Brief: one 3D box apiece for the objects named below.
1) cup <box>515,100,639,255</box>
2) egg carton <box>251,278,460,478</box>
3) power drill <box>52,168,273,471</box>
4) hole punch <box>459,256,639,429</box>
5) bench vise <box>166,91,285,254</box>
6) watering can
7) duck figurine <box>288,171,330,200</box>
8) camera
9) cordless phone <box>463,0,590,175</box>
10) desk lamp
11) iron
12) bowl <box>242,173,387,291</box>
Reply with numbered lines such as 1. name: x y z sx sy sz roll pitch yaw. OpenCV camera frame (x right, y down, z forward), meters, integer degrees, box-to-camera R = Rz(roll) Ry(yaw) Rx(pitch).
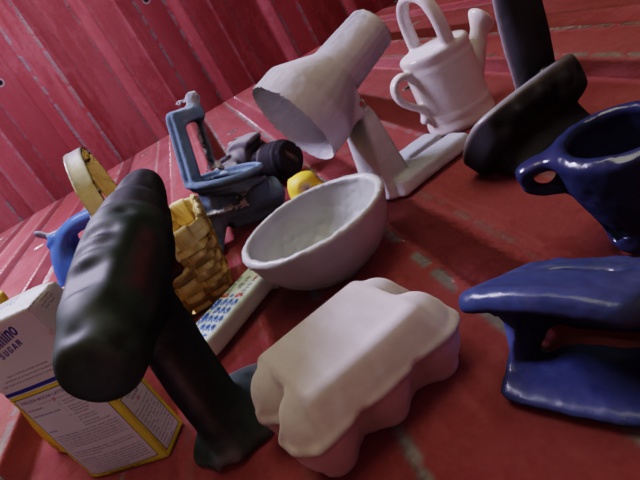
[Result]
1. cup: 0.210 -0.034 0.411 0.117 0.095 0.092 -17 26 29
2. egg carton: 0.024 0.090 0.409 0.150 0.069 0.107 -38 24 -18
3. power drill: -0.115 0.064 0.450 0.075 0.209 0.229 -26 23 9
4. hole punch: 0.150 0.039 0.334 0.108 0.091 0.101 -3 35 48
5. bench vise: -0.172 -0.087 0.826 0.121 0.220 0.208 -2 36 49
6. watering can: 0.169 -0.258 0.803 0.100 0.194 0.173 1 37 51
7. duck figurine: -0.011 -0.046 0.717 0.104 0.086 0.078 -6 33 45
8. camera: -0.108 -0.133 1.001 0.136 0.101 0.143 -7 32 43
9. cordless phone: 0.197 -0.173 0.600 0.148 0.185 0.094 -38 24 -17
10. desk lamp: 0.049 -0.154 0.705 0.203 0.214 0.117 -37 24 -17
11. iron: -0.350 -0.004 0.972 0.258 0.142 0.118 -26 23 10
12. bowl: 0.006 0.002 0.611 0.167 0.075 0.167 -25 23 12
